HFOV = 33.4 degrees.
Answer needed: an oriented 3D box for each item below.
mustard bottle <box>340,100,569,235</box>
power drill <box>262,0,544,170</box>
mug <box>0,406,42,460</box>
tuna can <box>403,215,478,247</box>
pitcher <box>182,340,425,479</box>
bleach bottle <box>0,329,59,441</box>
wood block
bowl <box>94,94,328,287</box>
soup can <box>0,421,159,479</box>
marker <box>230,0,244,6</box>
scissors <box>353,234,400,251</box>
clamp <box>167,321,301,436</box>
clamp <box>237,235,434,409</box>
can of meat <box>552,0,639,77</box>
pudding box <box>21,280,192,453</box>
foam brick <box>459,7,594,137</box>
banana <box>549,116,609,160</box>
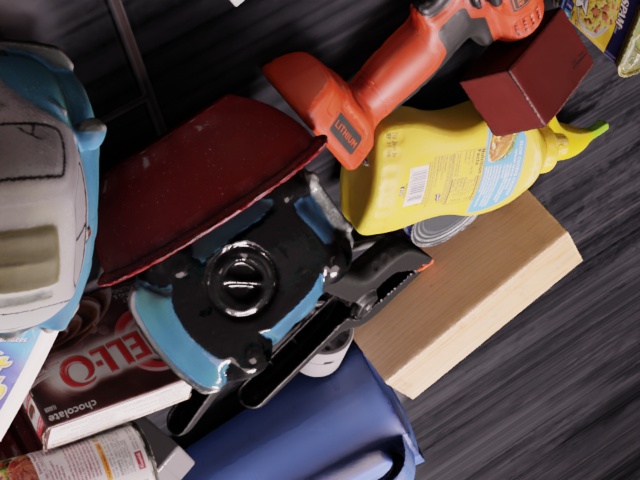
[{"bbox_3d":[0.111,-0.062,0.816,0.191,0.058,0.096,-10,127,-26],"label":"mustard bottle"},{"bbox_3d":[0.057,-0.139,0.672,0.187,0.057,0.184,-39,152,4],"label":"power drill"},{"bbox_3d":[-0.217,0.168,0.795,0.093,0.081,0.117,-32,151,-8],"label":"mug"},{"bbox_3d":[0.103,-0.036,0.902,0.086,0.034,0.086,-27,150,-18],"label":"tuna can"},{"bbox_3d":[-0.030,0.211,0.996,0.243,0.145,0.149,-31,171,1],"label":"pitcher"},{"bbox_3d":[-0.215,0.056,0.644,0.102,0.068,0.251,21,116,-25],"label":"bleach bottle"},{"bbox_3d":[0.128,0.042,0.985,0.206,0.091,0.090,-41,152,6],"label":"wood block"},{"bbox_3d":[-0.077,-0.039,0.628,0.162,0.055,0.162,-31,-169,6],"label":"bowl"},{"bbox_3d":[-0.167,0.169,0.722,0.102,0.068,0.069,-14,145,-26],"label":"soup can"},{"bbox_3d":[-0.007,-0.175,0.589,0.121,0.020,0.020,-40,151,5],"label":"marker"},{"bbox_3d":[-0.006,0.001,0.854,0.201,0.016,0.096,-22,148,-27],"label":"scissors"},{"bbox_3d":[-0.082,0.089,0.876,0.171,0.039,0.120,-44,156,-1],"label":"clamp"},{"bbox_3d":[0.025,0.041,0.875,0.209,0.036,0.165,-31,155,-37],"label":"clamp"},{"bbox_3d":[0.217,-0.182,0.760,0.057,0.084,0.102,-25,149,-22],"label":"can of meat"},{"bbox_3d":[-0.154,0.084,0.733,0.113,0.090,0.039,-19,148,-29],"label":"pudding box"},{"bbox_3d":[0.148,-0.119,0.764,0.051,0.053,0.078,-6,-144,54],"label":"foam brick"},{"bbox_3d":[0.189,-0.107,0.894,0.069,0.037,0.197,-56,150,4],"label":"banana"}]
